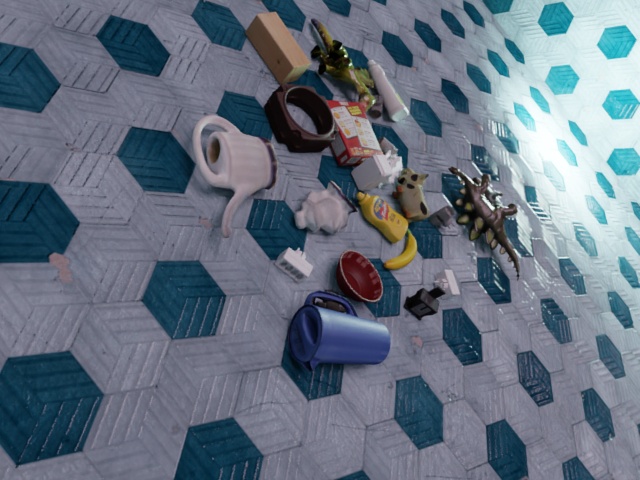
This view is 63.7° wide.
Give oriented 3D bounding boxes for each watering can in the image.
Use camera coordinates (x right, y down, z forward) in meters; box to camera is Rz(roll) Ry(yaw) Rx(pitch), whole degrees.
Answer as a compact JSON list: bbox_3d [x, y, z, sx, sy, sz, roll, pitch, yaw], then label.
[{"bbox_3d":[-0.205,-0.163,1.302,0.225,0.102,0.353,-1,65,-40],"label":"watering can"}]

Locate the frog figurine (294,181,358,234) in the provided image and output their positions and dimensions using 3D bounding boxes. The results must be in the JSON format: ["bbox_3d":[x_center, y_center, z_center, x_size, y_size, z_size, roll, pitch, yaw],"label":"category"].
[{"bbox_3d":[0.004,-0.072,1.439,0.160,0.123,0.136,-37,100,-10],"label":"frog figurine"}]

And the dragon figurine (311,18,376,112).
[{"bbox_3d":[0.098,-0.621,1.845,0.241,0.120,0.419,22,43,-45],"label":"dragon figurine"}]
